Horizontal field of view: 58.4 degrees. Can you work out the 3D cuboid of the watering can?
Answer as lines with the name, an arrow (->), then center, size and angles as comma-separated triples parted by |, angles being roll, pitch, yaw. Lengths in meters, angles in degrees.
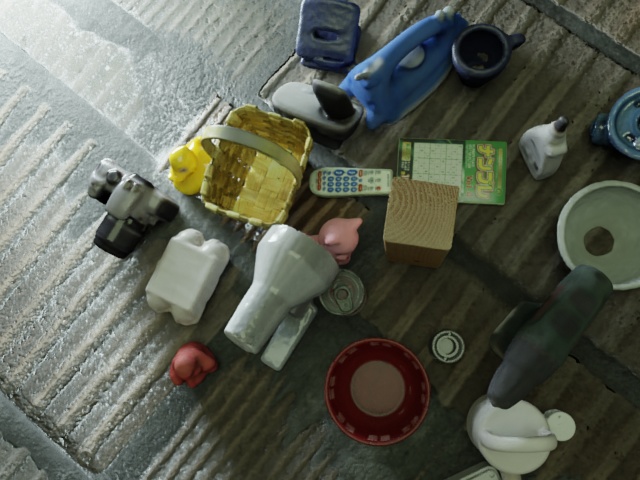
watering can -> 0.268, 0.278, 0.792 | 0.101, 0.194, 0.173 | -22, 79, 3

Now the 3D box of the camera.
camera -> -0.337, -0.049, 0.965 | 0.143, 0.101, 0.137 | 30, 85, 11

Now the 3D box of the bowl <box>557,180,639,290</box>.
bowl -> 0.441, -0.003, 0.878 | 0.167, 0.075, 0.167 | -1, 81, 7

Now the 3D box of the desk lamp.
desk lamp -> -0.061, 0.093, 0.852 | 0.117, 0.213, 0.203 | 30, 85, 11

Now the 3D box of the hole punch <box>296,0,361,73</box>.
hole punch -> 0.016, -0.348, 0.977 | 0.108, 0.091, 0.101 | 10, 82, 9

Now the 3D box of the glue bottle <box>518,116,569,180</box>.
glue bottle -> 0.345, -0.148, 0.863 | 0.037, 0.173, 0.078 | -20, 79, 4

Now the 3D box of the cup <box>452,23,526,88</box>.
cup -> 0.270, -0.296, 0.936 | 0.117, 0.095, 0.091 | -19, 79, 4

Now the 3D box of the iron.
iron -> 0.149, -0.305, 0.929 | 0.258, 0.141, 0.118 | -41, 78, -1

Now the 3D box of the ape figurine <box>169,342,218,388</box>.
ape figurine -> -0.207, 0.200, 0.913 | 0.077, 0.092, 0.076 | -5, 80, 6

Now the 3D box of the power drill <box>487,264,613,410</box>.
power drill -> 0.304, 0.138, 0.803 | 0.075, 0.208, 0.230 | 40, 87, 12

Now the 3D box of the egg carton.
egg carton -> -0.219, 0.060, 0.949 | 0.107, 0.069, 0.150 | 23, 84, 10

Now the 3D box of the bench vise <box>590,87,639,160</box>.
bench vise -> 0.524, -0.177, 0.823 | 0.207, 0.220, 0.121 | -1, 80, 7

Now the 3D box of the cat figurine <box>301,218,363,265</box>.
cat figurine -> 0.008, 0.003, 0.907 | 0.127, 0.118, 0.067 | -9, 80, 6

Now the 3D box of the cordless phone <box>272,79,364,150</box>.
cordless phone -> -0.009, -0.227, 0.912 | 0.147, 0.185, 0.094 | 19, 83, 10

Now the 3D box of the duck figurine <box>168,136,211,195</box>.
duck figurine -> -0.223, -0.135, 0.973 | 0.077, 0.086, 0.104 | 27, 85, 11
